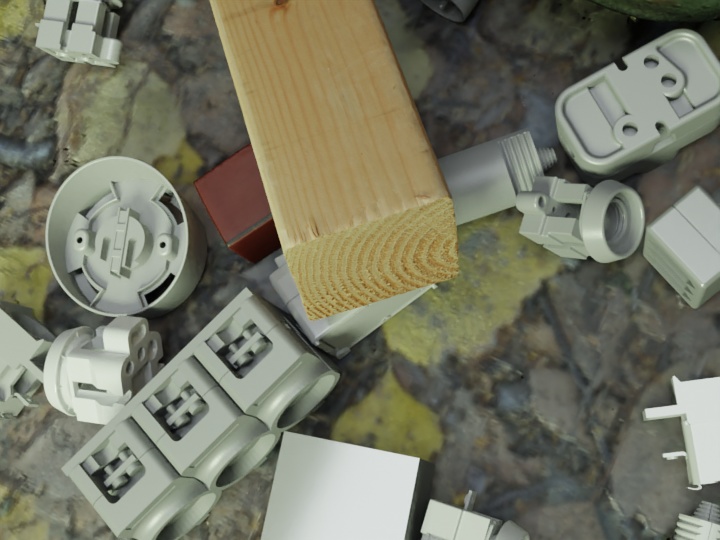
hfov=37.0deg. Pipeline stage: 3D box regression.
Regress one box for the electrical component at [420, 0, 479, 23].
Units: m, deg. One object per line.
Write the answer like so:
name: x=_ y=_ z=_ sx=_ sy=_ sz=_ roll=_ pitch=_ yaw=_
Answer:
electrical component: x=0.058 y=-0.215 z=0.707 sx=0.079 sy=0.043 sz=0.077 roll=33 pitch=87 yaw=18

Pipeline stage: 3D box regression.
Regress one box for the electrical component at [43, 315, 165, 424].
electrical component: x=-0.162 y=0.066 z=0.684 sx=0.057 sy=0.058 sz=0.078 roll=5 pitch=115 yaw=17

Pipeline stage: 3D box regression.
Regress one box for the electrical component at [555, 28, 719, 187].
electrical component: x=0.168 y=-0.094 z=0.646 sx=0.095 sy=0.059 sz=0.053 roll=-29 pitch=73 yaw=5

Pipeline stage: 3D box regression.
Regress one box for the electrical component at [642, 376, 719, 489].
electrical component: x=0.203 y=0.089 z=0.606 sx=0.081 sy=0.042 sz=0.063 roll=-9 pitch=79 yaw=11

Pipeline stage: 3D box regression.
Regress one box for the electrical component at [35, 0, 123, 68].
electrical component: x=-0.195 y=-0.177 z=0.757 sx=0.066 sy=0.048 sz=0.055 roll=10 pitch=88 yaw=15

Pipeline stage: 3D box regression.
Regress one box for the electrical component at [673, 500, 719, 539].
electrical component: x=0.183 y=0.167 z=0.592 sx=0.043 sy=0.043 sz=0.081 roll=15 pitch=81 yaw=16

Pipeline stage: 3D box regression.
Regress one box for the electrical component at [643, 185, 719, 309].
electrical component: x=0.208 y=-0.024 z=0.617 sx=0.077 sy=0.066 sz=0.047 roll=-40 pitch=72 yaw=2

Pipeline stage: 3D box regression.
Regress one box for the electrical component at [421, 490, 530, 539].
electrical component: x=0.065 y=0.162 z=0.620 sx=0.055 sy=0.048 sz=0.066 roll=14 pitch=81 yaw=23

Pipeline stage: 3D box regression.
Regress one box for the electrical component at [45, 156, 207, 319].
electrical component: x=-0.151 y=-0.017 z=0.699 sx=0.099 sy=0.064 sz=0.099 roll=-3 pitch=77 yaw=12

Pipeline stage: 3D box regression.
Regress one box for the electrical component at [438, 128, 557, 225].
electrical component: x=0.082 y=-0.058 z=0.666 sx=0.081 sy=0.043 sz=0.043 roll=-19 pitch=74 yaw=8

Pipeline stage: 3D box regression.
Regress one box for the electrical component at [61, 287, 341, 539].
electrical component: x=-0.088 y=0.092 z=0.647 sx=0.150 sy=0.089 sz=0.061 roll=-44 pitch=72 yaw=0

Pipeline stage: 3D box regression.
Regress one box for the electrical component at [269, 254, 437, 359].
electrical component: x=0.000 y=0.000 z=0.662 sx=0.096 sy=0.062 sz=0.061 roll=-37 pitch=72 yaw=3

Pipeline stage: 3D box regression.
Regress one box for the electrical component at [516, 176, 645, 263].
electrical component: x=0.133 y=-0.030 z=0.635 sx=0.055 sy=0.066 sz=0.048 roll=9 pitch=78 yaw=49

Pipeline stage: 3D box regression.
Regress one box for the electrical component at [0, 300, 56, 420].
electrical component: x=-0.233 y=0.060 z=0.713 sx=0.081 sy=0.042 sz=0.063 roll=38 pitch=90 yaw=18
